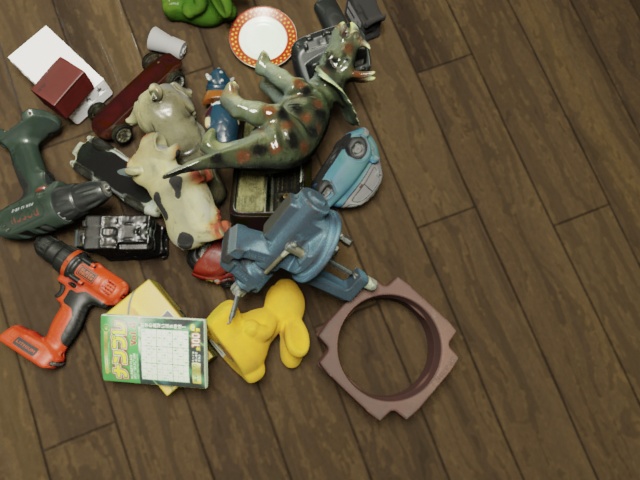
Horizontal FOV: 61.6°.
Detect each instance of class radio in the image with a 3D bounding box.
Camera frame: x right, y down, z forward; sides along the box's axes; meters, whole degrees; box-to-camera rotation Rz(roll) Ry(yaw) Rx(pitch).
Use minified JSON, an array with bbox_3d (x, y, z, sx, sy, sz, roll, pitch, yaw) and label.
[{"bbox_3d":[-0.079,-0.111,0.917,0.131,0.073,0.229,3,59,-4],"label":"radio"}]

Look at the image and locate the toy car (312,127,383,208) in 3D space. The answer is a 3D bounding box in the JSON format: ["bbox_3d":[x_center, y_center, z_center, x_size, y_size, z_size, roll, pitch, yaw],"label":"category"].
[{"bbox_3d":[0.057,-0.113,0.950,0.103,0.109,0.161,33,87,-14],"label":"toy car"}]

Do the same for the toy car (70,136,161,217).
[{"bbox_3d":[-0.350,-0.112,0.944,0.202,0.056,0.073,31,85,10],"label":"toy car"}]

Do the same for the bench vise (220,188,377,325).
[{"bbox_3d":[-0.023,0.038,0.819,0.240,0.129,0.223,28,109,-25],"label":"bench vise"}]

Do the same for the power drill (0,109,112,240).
[{"bbox_3d":[-0.458,-0.112,0.906,0.232,0.086,0.207,-26,78,17],"label":"power drill"}]

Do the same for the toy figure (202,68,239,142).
[{"bbox_3d":[-0.183,-0.237,0.980,0.058,0.064,0.154,-16,75,25],"label":"toy figure"}]

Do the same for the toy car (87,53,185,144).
[{"bbox_3d":[-0.330,-0.259,0.980,0.089,0.053,0.202,37,78,23],"label":"toy car"}]

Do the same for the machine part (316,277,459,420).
[{"bbox_3d":[0.109,0.178,0.901,0.201,0.087,0.201,42,78,5],"label":"machine part"}]

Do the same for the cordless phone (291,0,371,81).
[{"bbox_3d":[0.004,-0.383,1.021,0.147,0.088,0.184,-21,69,-6],"label":"cordless phone"}]

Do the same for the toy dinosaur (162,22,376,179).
[{"bbox_3d":[-0.055,-0.184,0.860,0.192,0.131,0.405,29,63,6],"label":"toy dinosaur"}]

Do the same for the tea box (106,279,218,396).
[{"bbox_3d":[-0.262,0.160,0.893,0.098,0.068,0.169,-42,83,-9],"label":"tea box"}]

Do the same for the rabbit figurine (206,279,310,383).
[{"bbox_3d":[-0.086,0.138,0.886,0.162,0.121,0.173,41,60,12],"label":"rabbit figurine"}]

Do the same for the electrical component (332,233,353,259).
[{"bbox_3d":[-0.003,-0.004,0.951,0.102,0.045,0.078,40,81,5],"label":"electrical component"}]

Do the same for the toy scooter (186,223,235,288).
[{"bbox_3d":[-0.129,0.017,0.926,0.135,0.075,0.184,41,75,5],"label":"toy scooter"}]

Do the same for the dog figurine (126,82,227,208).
[{"bbox_3d":[-0.227,-0.153,0.909,0.121,0.172,0.190,-32,75,2],"label":"dog figurine"}]

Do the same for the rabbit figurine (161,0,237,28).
[{"bbox_3d":[-0.214,-0.458,0.966,0.159,0.170,0.121,31,79,4],"label":"rabbit figurine"}]

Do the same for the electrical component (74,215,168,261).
[{"bbox_3d":[-0.332,-0.001,0.897,0.134,0.115,0.058,-2,76,1],"label":"electrical component"}]

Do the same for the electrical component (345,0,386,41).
[{"bbox_3d":[0.077,-0.449,1.029,0.048,0.075,0.119,-27,85,-9],"label":"electrical component"}]

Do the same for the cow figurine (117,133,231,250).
[{"bbox_3d":[-0.233,-0.077,0.855,0.127,0.085,0.194,-20,98,4],"label":"cow figurine"}]
